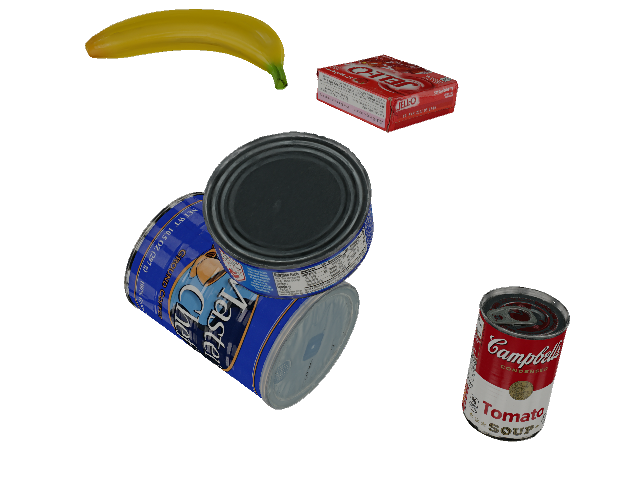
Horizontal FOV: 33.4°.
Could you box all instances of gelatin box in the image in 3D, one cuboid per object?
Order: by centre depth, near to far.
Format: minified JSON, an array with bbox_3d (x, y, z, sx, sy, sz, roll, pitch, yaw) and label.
[{"bbox_3d":[0.052,-0.119,0.845,0.073,0.030,0.089,-19,33,-35],"label":"gelatin box"}]

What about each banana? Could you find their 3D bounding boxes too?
[{"bbox_3d":[-0.112,-0.180,0.955,0.198,0.037,0.069,10,46,18],"label":"banana"}]

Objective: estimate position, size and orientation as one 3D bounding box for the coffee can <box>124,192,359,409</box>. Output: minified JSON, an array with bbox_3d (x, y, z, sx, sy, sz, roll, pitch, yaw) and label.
[{"bbox_3d":[-0.057,0.042,0.777,0.140,0.103,0.102,32,15,25],"label":"coffee can"}]

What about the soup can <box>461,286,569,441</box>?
[{"bbox_3d":[0.150,0.096,0.831,0.068,0.102,0.068,4,30,-2],"label":"soup can"}]

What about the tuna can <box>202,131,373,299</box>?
[{"bbox_3d":[-0.015,-0.013,0.549,0.086,0.086,0.034,0,-35,8],"label":"tuna can"}]
